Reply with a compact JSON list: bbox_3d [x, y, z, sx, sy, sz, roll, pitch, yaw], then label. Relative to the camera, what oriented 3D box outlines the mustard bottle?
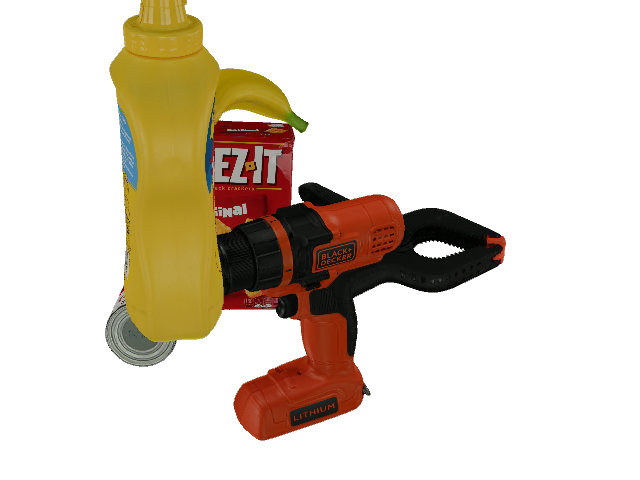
[{"bbox_3d":[-0.084,-0.047,0.587,0.058,0.192,0.096,-3,29,-8],"label":"mustard bottle"}]

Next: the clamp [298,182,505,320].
[{"bbox_3d":[0.069,0.016,1.018,0.210,0.164,0.036,6,-39,8],"label":"clamp"}]

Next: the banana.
[{"bbox_3d":[-0.075,-0.126,0.955,0.070,0.037,0.197,38,21,18],"label":"banana"}]

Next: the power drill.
[{"bbox_3d":[-0.026,0.061,0.807,0.184,0.188,0.057,-14,39,-24],"label":"power drill"}]

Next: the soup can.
[{"bbox_3d":[-0.166,0.070,1.029,0.068,0.068,0.102,0,20,1],"label":"soup can"}]

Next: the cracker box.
[{"bbox_3d":[-0.117,-0.026,1.226,0.164,0.214,0.072,1,21,-8],"label":"cracker box"}]
